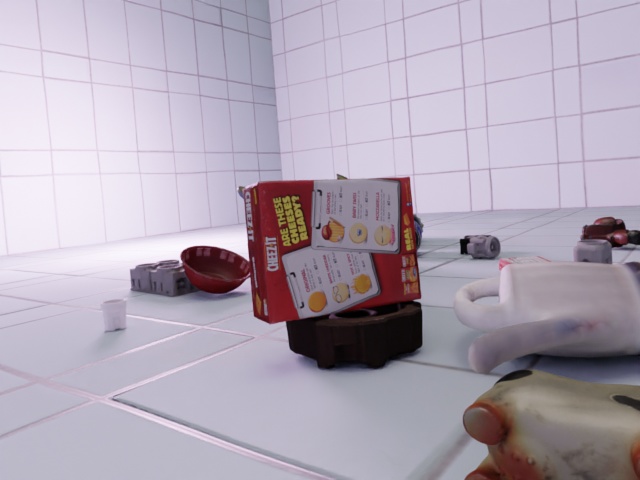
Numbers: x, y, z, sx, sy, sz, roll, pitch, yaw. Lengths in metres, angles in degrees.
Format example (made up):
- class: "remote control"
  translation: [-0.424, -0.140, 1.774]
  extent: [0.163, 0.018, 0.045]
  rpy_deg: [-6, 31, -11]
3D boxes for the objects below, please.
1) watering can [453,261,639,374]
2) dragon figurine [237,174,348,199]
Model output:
- class: "watering can"
  translation: [0.257, 0.083, 0.553]
  extent: [0.224, 0.103, 0.349]
  rpy_deg: [-2, 6, 17]
- class: "dragon figurine"
  translation: [0.004, -0.068, 1.341]
  extent: [0.245, 0.411, 0.121]
  rpy_deg: [-44, -5, -12]
